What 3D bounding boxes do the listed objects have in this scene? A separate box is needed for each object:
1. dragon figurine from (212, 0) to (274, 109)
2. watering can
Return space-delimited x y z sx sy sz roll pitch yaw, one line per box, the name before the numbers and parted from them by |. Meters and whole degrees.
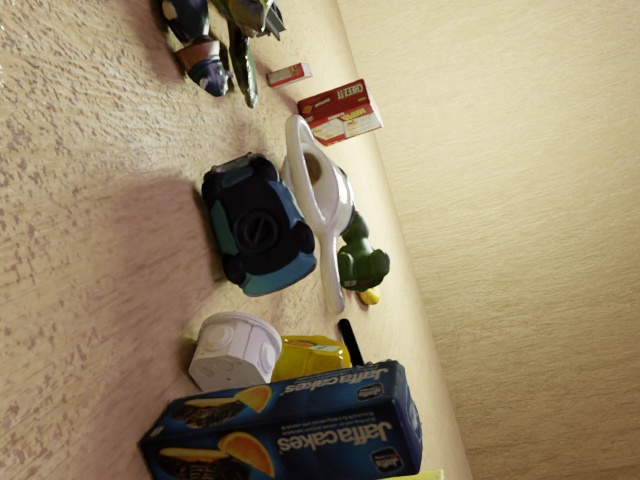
dragon figurine | -0.102 -0.294 0.705 0.122 0.420 0.237 -11 -40 -3
watering can | 0.003 -0.045 0.897 0.103 0.351 0.223 -16 -11 13
